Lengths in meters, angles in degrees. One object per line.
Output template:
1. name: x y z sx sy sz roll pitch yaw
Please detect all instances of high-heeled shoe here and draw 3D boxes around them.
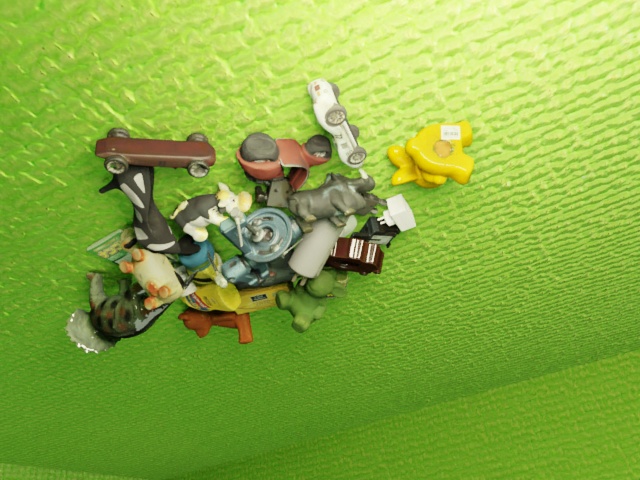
1. high-heeled shoe: -0.320 -0.062 1.065 0.145 0.086 0.248 -18 138 24

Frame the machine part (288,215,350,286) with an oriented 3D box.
1. machine part: -0.002 -0.004 1.198 0.079 0.079 0.243 14 112 -33

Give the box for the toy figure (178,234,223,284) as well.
1. toy figure: -0.285 0.043 1.254 0.089 0.082 0.180 5 157 12

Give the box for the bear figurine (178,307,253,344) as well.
1. bear figurine: -0.293 0.239 1.515 0.196 0.132 0.120 -10 175 -12

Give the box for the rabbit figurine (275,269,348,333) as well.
1. rabbit figurine: -0.007 0.136 1.341 0.159 0.121 0.170 -17 155 -34

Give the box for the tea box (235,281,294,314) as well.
1. tea box: -0.159 0.137 1.444 0.170 0.068 0.098 -13 148 7

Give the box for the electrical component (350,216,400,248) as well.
1. electrical component: 0.125 -0.018 1.301 0.119 0.048 0.074 2 145 -18

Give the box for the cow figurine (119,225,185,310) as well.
1. cow figurine: -0.361 0.048 1.155 0.085 0.195 0.127 -41 169 17

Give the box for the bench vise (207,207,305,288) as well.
1. bench vise: -0.147 0.005 1.094 0.224 0.129 0.240 -25 155 5

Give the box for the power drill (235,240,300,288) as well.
1. power drill: -0.123 0.050 1.309 0.232 0.086 0.207 -9 144 -5

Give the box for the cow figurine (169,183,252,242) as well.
1. cow figurine: -0.227 -0.068 1.113 0.167 0.068 0.098 -27 138 23

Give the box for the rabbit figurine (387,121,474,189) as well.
1. rabbit figurine: 0.220 -0.146 1.074 0.162 0.122 0.173 -8 167 2

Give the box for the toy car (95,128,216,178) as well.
1. toy car: -0.285 -0.149 0.944 0.202 0.089 0.053 -1 143 -16

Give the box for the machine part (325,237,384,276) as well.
1. machine part: 0.068 0.038 1.302 0.179 0.056 0.179 11 166 3

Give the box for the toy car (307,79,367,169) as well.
1. toy car: 0.034 -0.203 0.963 0.056 0.073 0.201 -21 146 11

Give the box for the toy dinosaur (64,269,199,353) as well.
1. toy dinosaur: -0.455 0.169 1.263 0.405 0.192 0.131 -10 160 34

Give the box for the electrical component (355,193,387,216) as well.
1. electrical component: 0.102 -0.083 1.217 0.094 0.021 0.063 12 141 -29

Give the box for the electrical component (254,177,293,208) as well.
1. electrical component: -0.091 -0.099 1.124 0.102 0.045 0.078 -1 118 -18

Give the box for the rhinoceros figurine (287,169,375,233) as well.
1. rhinoceros figurine: 0.027 -0.084 1.111 0.190 0.112 0.073 -18 159 -14

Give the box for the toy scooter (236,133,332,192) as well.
1. toy scooter: -0.072 -0.142 1.033 0.184 0.075 0.135 -5 151 -16
